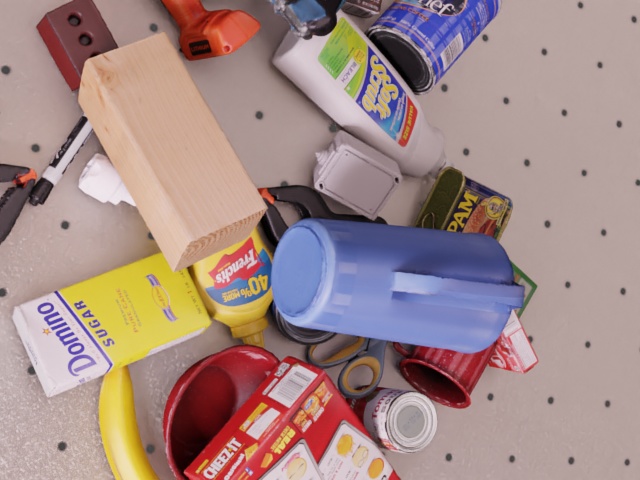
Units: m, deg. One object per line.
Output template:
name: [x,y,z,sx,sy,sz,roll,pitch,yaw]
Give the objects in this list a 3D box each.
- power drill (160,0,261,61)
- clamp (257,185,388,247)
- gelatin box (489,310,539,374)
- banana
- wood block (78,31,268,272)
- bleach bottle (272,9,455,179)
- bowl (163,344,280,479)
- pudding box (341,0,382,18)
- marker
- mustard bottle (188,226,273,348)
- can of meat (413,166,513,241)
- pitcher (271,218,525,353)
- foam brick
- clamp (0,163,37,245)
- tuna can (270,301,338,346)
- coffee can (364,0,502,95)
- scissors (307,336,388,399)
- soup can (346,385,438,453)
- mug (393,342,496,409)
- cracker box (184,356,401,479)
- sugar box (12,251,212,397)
power drill: [-0.140,-0.276,1.080,0.057,0.185,0.187,-43,114,-22]
clamp: [-0.008,0.001,1.197,0.171,0.039,0.120,25,72,-24]
gelatin box: [0.211,0.112,1.260,0.030,0.073,0.089,-32,103,-20]
banana: [-0.185,0.221,1.095,0.069,0.037,0.198,-37,105,-45]
wood block: [-0.149,-0.086,1.052,0.090,0.090,0.206,-26,80,-25]
bleach bottle: [0.066,-0.161,1.232,0.250,0.068,0.102,40,67,-22]
bowl: [-0.106,0.180,1.108,0.161,0.055,0.162,-13,110,-39]
pudding box: [0.021,-0.316,1.233,0.113,0.039,0.090,15,80,-24]
marker: [-0.259,-0.086,1.087,0.020,0.020,0.121,37,71,-20]
mustard bottle: [-0.097,0.028,1.138,0.096,0.058,0.191,-20,96,-25]
can of meat: [0.167,-0.022,1.247,0.083,0.057,0.102,23,96,-27]
pitcher: [0.081,0.044,1.100,0.242,0.149,0.145,8,43,-35]
foam brick: [-0.244,-0.199,1.085,0.053,0.051,0.078,-33,101,-24]
clamp: [-0.362,-0.005,1.020,0.209,0.036,0.164,-27,108,-29]
tuna can: [-0.011,0.072,1.173,0.086,0.034,0.086,-4,107,-12]
coffee can: [0.131,-0.253,1.247,0.102,0.103,0.140,47,68,-16]
scissors: [0.085,0.115,1.209,0.201,0.016,0.096,-18,63,-13]
soup can: [0.077,0.198,1.187,0.068,0.102,0.068,2,86,-27]
mug: [0.141,0.130,1.240,0.117,0.093,0.081,29,65,12]
cracker box: [-0.021,0.250,1.117,0.164,0.072,0.213,-48,130,-20]
sugar box: [-0.208,0.080,1.076,0.175,0.048,0.093,-22,79,-29]
